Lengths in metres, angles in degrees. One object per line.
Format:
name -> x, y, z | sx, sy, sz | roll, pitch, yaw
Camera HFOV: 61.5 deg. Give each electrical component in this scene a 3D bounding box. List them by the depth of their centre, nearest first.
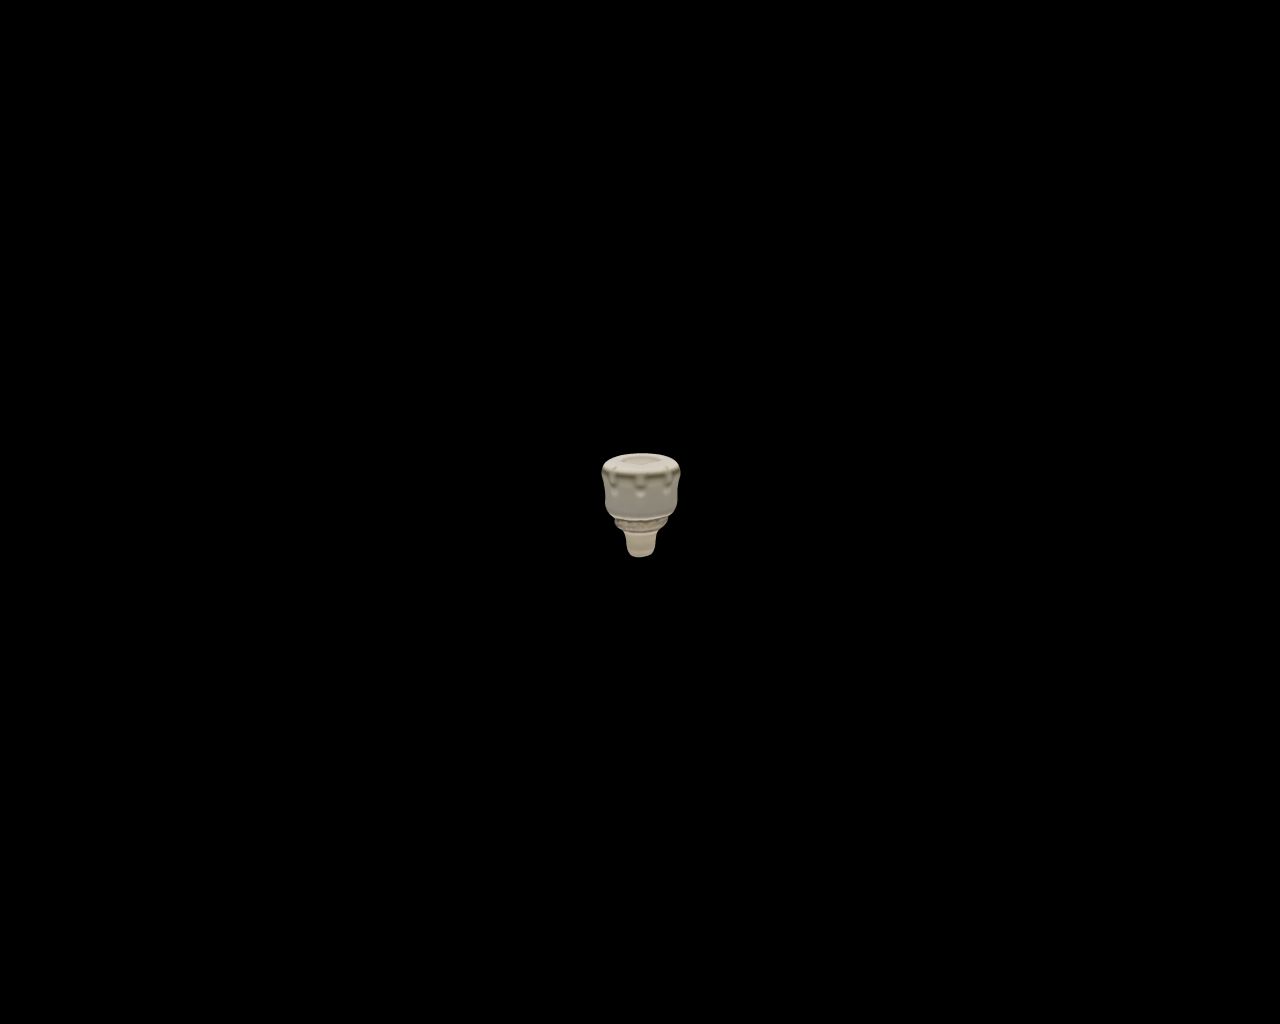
electrical component -> 0.001, -0.003, 0.650 | 0.048, 0.062, 0.048 | 0, 14, 0
